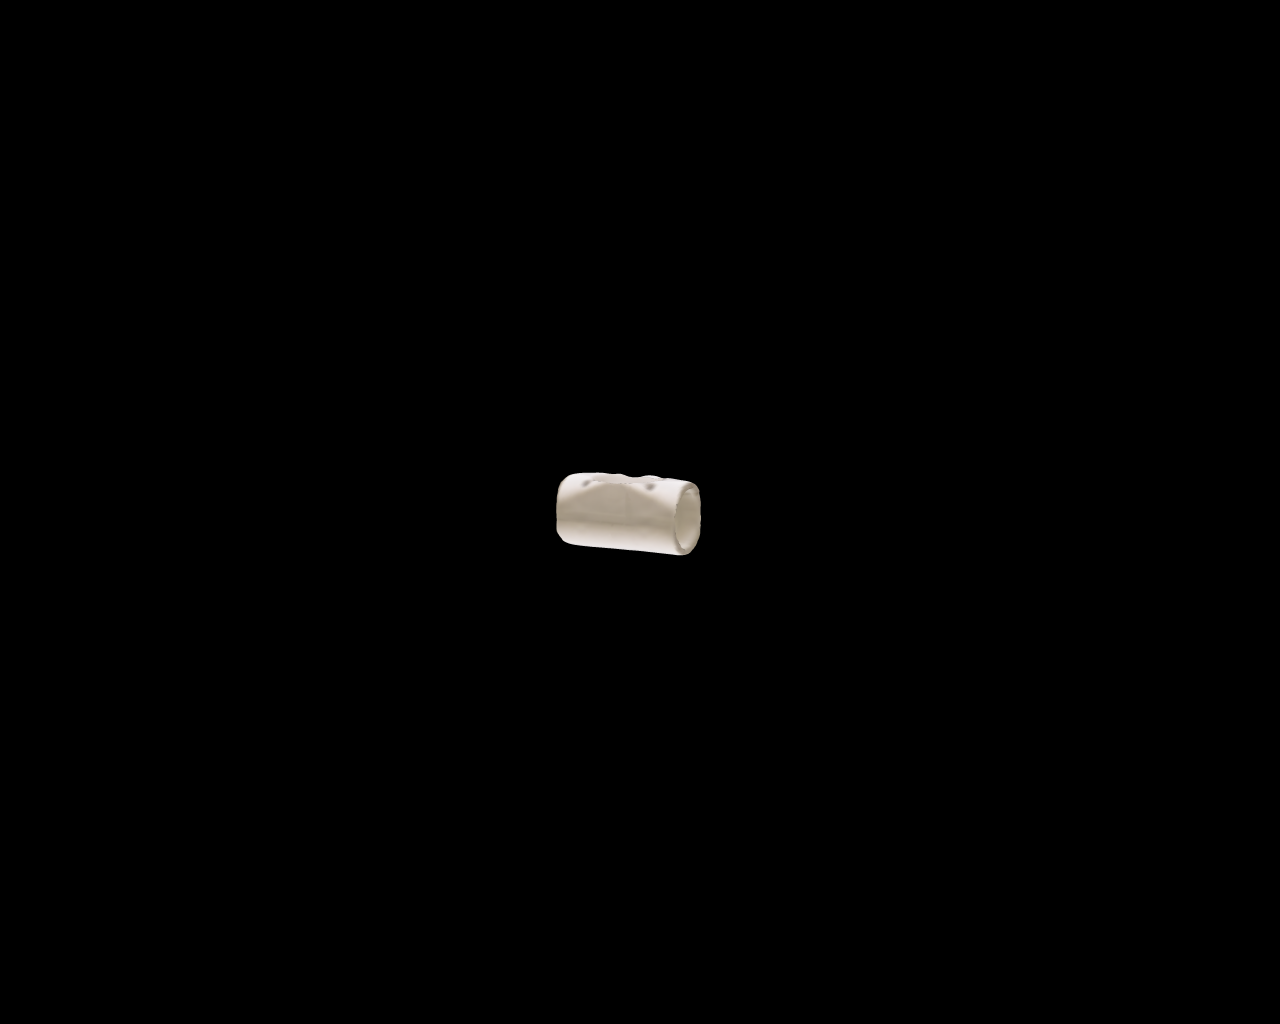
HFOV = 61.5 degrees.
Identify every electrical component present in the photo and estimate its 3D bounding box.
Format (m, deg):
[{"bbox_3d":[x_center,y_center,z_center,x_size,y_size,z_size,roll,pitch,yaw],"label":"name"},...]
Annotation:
[{"bbox_3d":[0.001,-0.003,0.650,0.077,0.044,0.079,5,12,24],"label":"electrical component"}]
